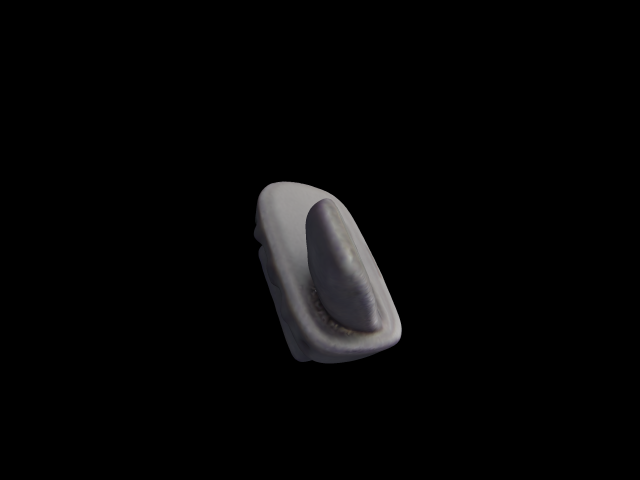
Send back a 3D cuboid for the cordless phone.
[{"bbox_3d":[0.004,0.001,0.400,0.094,0.185,0.147,-22,65,-10],"label":"cordless phone"}]
